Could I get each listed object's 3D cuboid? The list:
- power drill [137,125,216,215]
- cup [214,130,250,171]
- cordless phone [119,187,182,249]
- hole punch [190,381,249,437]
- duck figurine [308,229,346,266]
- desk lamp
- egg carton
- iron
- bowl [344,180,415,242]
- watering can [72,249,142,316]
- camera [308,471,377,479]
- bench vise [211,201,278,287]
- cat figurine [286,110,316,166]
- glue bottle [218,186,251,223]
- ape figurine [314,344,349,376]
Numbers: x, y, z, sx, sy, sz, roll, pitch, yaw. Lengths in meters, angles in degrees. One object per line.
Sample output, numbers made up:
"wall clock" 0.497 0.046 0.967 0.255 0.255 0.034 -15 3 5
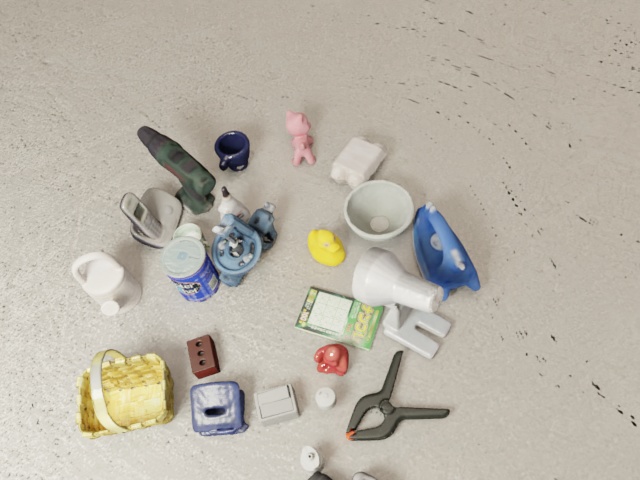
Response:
"power drill" -0.339 -0.161 1.406 0.229 0.209 0.076 34 69 22
"cup" -0.225 -0.212 1.489 0.091 0.095 0.118 13 63 13
"cordless phone" -0.412 -0.078 1.380 0.094 0.185 0.147 5 61 9
"hole punch" -0.207 0.347 1.171 0.108 0.091 0.101 -6 60 2
"duck figurine" 0.012 0.005 1.347 0.077 0.086 0.104 -40 64 -16
"desk lamp" 0.174 0.125 1.188 0.202 0.214 0.118 27 67 20
"egg carton" 0.098 -0.198 1.464 0.107 0.069 0.150 26 66 19
"iron" 0.271 -0.001 1.292 0.118 0.141 0.258 -17 60 -4
"bowl" 0.142 -0.058 1.377 0.167 0.075 0.167 -2 60 4
"watering can" -0.478 0.090 1.285 0.101 0.194 0.172 -42 65 -17
"camera" 0.038 0.483 1.063 0.136 0.101 0.143 34 69 22
"bench vise" -0.183 -0.019 1.303 0.121 0.220 0.207 9 62 11
"cat figurine" -0.053 -0.277 1.496 0.067 0.118 0.127 -10 60 0
"glue bottle" -0.211 -0.074 1.364 0.037 0.173 0.078 31 68 21
"ape figurine" 0.027 0.247 1.203 0.076 0.092 0.077 -39 64 -15
